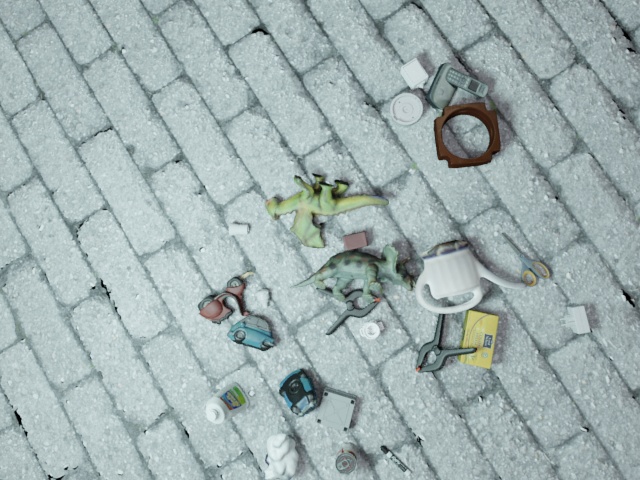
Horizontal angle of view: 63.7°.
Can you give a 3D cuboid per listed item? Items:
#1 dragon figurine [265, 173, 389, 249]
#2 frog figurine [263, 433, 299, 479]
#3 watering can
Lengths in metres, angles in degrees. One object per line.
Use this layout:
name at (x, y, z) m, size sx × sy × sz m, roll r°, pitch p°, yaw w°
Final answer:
dragon figurine at (0.005, -0.087, 1.738) m, size 0.411 × 0.123 × 0.240 m, roll 18°, pitch 105°, yaw 9°
frog figurine at (-0.116, 0.674, 1.630) m, size 0.123 × 0.139 × 0.157 m, roll 25°, pitch 113°, yaw 11°
watering can at (0.467, 0.107, 1.654) m, size 0.347 × 0.103 × 0.225 m, roll -15°, pitch 84°, yaw 1°
